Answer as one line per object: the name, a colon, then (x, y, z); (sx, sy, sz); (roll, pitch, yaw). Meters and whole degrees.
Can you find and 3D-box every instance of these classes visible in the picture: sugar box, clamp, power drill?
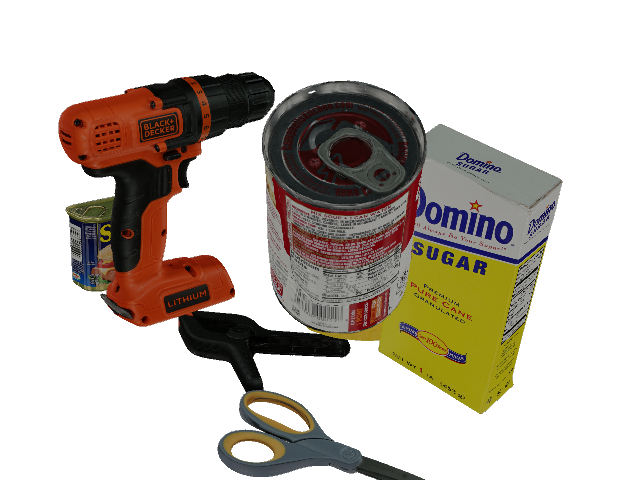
sugar box: (0.092, 0.022, 0.697); (0.093, 0.176, 0.048); (29, 46, 29)
clamp: (-0.093, 0.123, 1.232); (0.210, 0.036, 0.164); (14, 21, 29)
power drill: (-0.113, -0.037, 0.856); (0.184, 0.188, 0.057); (-17, 25, -32)

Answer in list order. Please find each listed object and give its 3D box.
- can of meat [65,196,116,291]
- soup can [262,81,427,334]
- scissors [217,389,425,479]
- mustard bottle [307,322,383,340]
can of meat: (-0.221, 0.001, 1.153); (0.101, 0.084, 0.058); (-15, 26, -41)
soup can: (0.010, -0.011, 0.476); (0.068, 0.068, 0.102); (0, -36, 0)
scissors: (0.004, 0.178, 0.832); (0.202, 0.016, 0.096); (27, 41, 30)
mustard bottle: (0.042, -0.001, 0.981); (0.096, 0.192, 0.058); (7, 27, -4)
